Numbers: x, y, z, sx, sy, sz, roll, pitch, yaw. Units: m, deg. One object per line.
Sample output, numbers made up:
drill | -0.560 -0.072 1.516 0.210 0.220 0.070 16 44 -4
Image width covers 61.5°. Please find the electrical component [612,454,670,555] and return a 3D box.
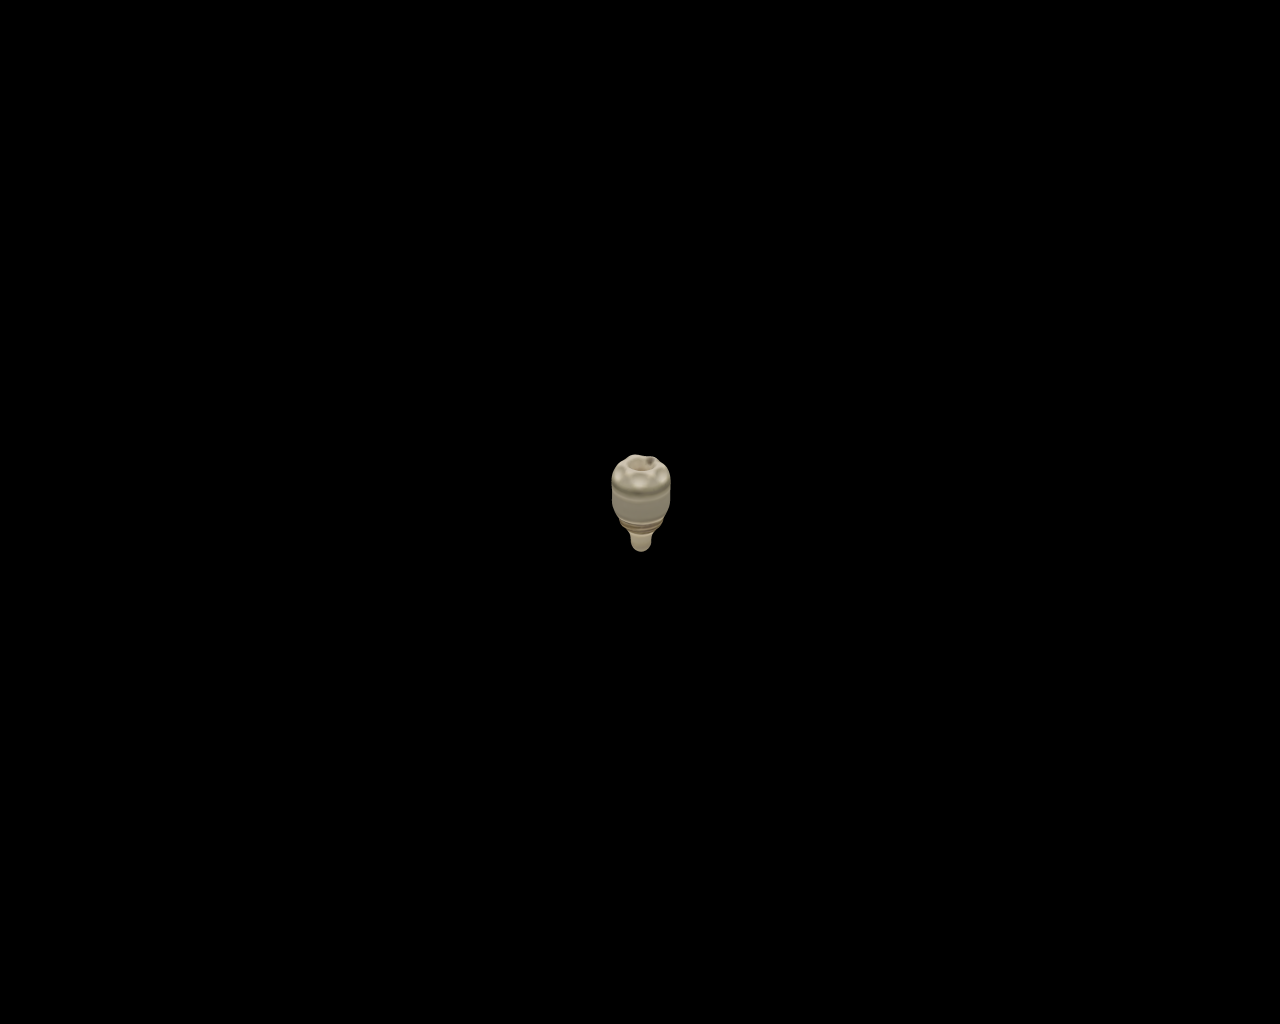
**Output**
electrical component | 0.001 -0.003 0.650 0.035 0.061 0.035 0 30 0
